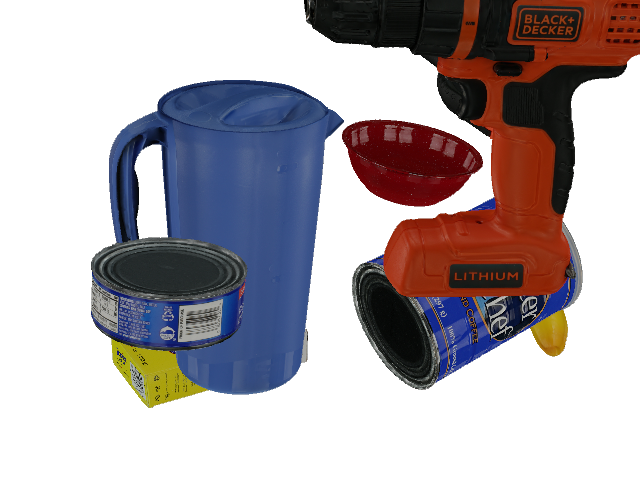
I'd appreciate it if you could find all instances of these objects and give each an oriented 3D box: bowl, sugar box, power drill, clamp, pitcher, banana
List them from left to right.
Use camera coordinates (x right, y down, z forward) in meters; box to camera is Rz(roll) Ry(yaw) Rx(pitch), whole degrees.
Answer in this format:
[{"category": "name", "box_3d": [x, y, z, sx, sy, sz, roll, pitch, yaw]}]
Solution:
[{"category": "sugar box", "box_3d": [-0.110, 0.105, 1.068, 0.176, 0.048, 0.093, -16, 33, -27]}, {"category": "pitcher", "box_3d": [-0.074, 0.000, 0.864, 0.149, 0.243, 0.144, 11, 25, 17]}, {"category": "bowl", "box_3d": [0.099, -0.083, 1.209, 0.162, 0.055, 0.162, 9, 27, -5]}, {"category": "clamp", "box_3d": [0.130, -0.161, 0.981, 0.120, 0.171, 0.039, -3, -44, -1]}, {"category": "power drill", "box_3d": [0.079, -0.059, 0.571, 0.184, 0.188, 0.057, 1, 32, -6]}, {"category": "banana", "box_3d": [0.190, 0.055, 1.062, 0.069, 0.037, 0.198, -33, 36, -16]}]

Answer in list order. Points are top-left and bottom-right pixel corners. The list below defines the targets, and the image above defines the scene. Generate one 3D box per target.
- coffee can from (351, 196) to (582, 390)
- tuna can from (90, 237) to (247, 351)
[{"category": "coffee can", "box_3d": [0.109, 0.035, 0.801, 0.140, 0.103, 0.103, -26, 11, -23]}, {"category": "tuna can", "box_3d": [-0.084, 0.029, 0.593, 0.086, 0.034, 0.086, 5, 20, -2]}]
